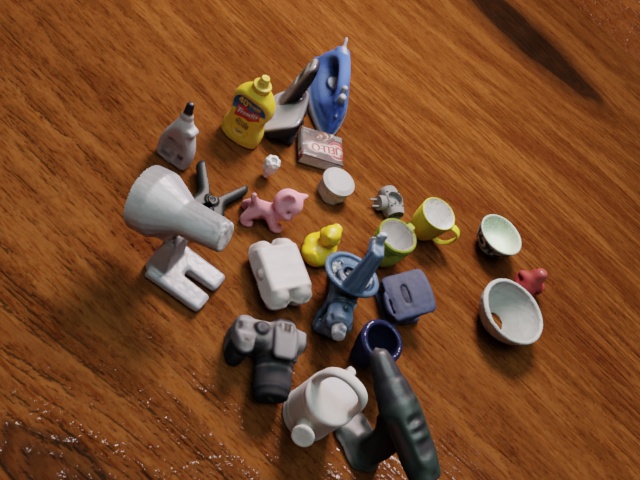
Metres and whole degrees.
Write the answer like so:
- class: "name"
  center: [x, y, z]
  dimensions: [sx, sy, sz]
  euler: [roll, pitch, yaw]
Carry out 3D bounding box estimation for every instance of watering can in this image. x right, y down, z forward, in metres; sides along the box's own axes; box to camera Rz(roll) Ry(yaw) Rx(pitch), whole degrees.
- class: "watering can"
  center: [0.013, 0.281, 0.979]
  dimensions: [0.101, 0.193, 0.173]
  euler: [27, 51, -10]

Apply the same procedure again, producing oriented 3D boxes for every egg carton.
- class: "egg carton"
  center: [-0.082, 0.067, 1.146]
  dimensions: [0.107, 0.069, 0.150]
  euler: [-9, 65, -32]

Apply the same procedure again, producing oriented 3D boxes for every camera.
- class: "camera"
  center: [-0.095, 0.214, 1.025]
  dimensions: [0.143, 0.100, 0.137]
  euler: [15, 54, -19]

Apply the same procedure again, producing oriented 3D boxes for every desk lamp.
- class: "desk lamp"
  center: [-0.245, -0.006, 1.012]
  dimensions: [0.203, 0.213, 0.118]
  euler: [36, 50, -3]

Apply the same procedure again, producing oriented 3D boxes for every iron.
- class: "iron"
  center: [0.041, -0.388, 1.455]
  dimensions: [0.119, 0.141, 0.258]
  euler: [12, 55, -21]

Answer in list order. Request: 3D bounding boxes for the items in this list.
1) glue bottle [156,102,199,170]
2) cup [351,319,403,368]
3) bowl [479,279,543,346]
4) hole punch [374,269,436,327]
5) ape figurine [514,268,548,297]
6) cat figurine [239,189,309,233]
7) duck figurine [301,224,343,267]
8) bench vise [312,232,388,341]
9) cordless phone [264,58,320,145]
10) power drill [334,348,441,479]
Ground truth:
- class: "glue bottle"
  center: [-0.278, -0.216, 1.154]
  dimensions: [0.078, 0.173, 0.037]
  euler: [36, 50, -2]
- class: "cup"
  center: [0.108, 0.227, 1.129]
  dimensions: [0.092, 0.094, 0.117]
  euler: [-6, 64, -31]
- class: "bowl"
  center: [0.434, 0.179, 1.346]
  dimensions: [0.168, 0.074, 0.167]
  euler: [14, 55, -20]
- class: "hole punch"
  center: [0.183, 0.126, 1.235]
  dimensions: [0.101, 0.091, 0.108]
  euler: [-4, 62, -30]
- class: "ape figurine"
  center: [0.535, 0.102, 1.439]
  dimensions: [0.078, 0.092, 0.076]
  euler: [49, 51, 8]
- class: "cat figurine"
  center: [-0.092, -0.073, 1.199]
  dimensions: [0.128, 0.117, 0.067]
  euler: [10, 56, -22]
- class: "duck figurine"
  center: [0.011, 0.004, 1.225]
  dimensions: [0.077, 0.086, 0.105]
  euler: [42, 50, 2]
- class: "bench vise"
  center: [0.074, 0.092, 1.116]
  dimensions: [0.122, 0.219, 0.207]
  euler: [9, 57, -23]
- class: "cordless phone"
  center: [-0.062, -0.327, 1.333]
  dimensions: [0.094, 0.184, 0.147]
  euler: [21, 53, -15]
- class: "power drill"
  center: [0.108, 0.322, 0.995]
  dimensions: [0.076, 0.208, 0.229]
  euler: [-18, 70, -35]
